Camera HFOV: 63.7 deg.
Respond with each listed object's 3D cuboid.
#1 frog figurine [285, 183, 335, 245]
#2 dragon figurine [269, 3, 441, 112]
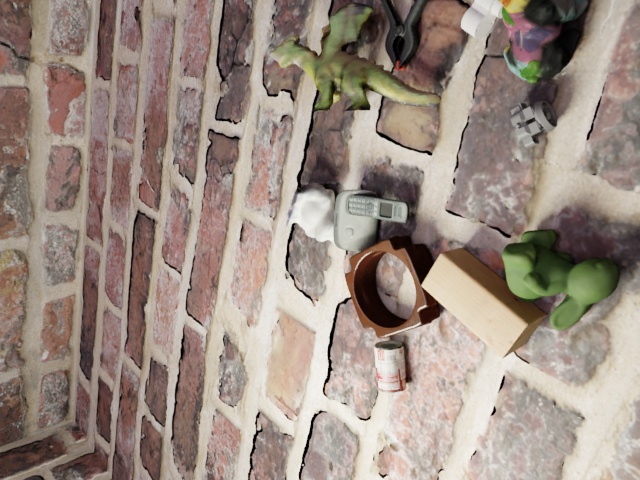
[{"bbox_3d":[0.004,-0.065,1.301,0.159,0.124,0.136,24,107,1],"label":"frog figurine"},{"bbox_3d":[0.069,-0.402,1.139,0.410,0.123,0.241,4,98,27],"label":"dragon figurine"}]
